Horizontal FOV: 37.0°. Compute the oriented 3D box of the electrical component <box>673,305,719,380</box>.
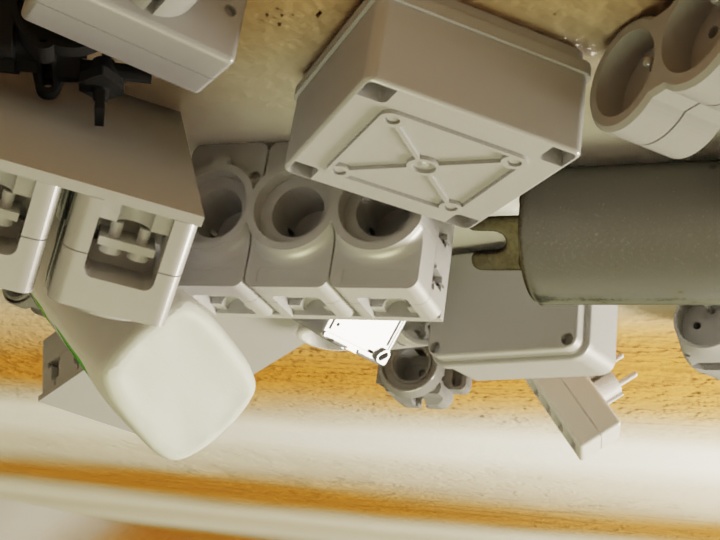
[{"bbox_3d":[0.265,0.045,0.735,0.079,0.043,0.077,-5,155,32],"label":"electrical component"}]

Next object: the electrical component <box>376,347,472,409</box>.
[{"bbox_3d":[0.049,0.084,0.901,0.078,0.058,0.057,0,160,21],"label":"electrical component"}]

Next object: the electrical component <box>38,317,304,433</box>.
[{"bbox_3d":[-0.135,0.046,0.793,0.186,0.060,0.105,-32,140,27],"label":"electrical component"}]

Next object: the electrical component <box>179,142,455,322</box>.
[{"bbox_3d":[-0.027,-0.024,0.611,0.150,0.089,0.061,0,157,21],"label":"electrical component"}]

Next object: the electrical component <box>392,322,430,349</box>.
[{"bbox_3d":[0.032,0.030,0.776,0.055,0.055,0.047,20,160,-26],"label":"electrical component"}]

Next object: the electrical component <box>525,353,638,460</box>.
[{"bbox_3d":[0.186,0.095,0.866,0.076,0.083,0.047,-32,155,-2],"label":"electrical component"}]

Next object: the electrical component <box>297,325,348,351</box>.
[{"bbox_3d":[-0.017,0.019,0.748,0.044,0.065,0.044,8,158,3],"label":"electrical component"}]

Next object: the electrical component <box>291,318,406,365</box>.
[{"bbox_3d":[0.000,0.000,0.677,0.062,0.096,0.061,30,178,-43],"label":"electrical component"}]

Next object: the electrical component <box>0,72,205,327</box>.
[{"bbox_3d":[-0.140,-0.041,0.507,0.105,0.060,0.186,16,-163,-18],"label":"electrical component"}]

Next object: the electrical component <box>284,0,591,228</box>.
[{"bbox_3d":[0.033,-0.073,0.507,0.109,0.056,0.109,16,157,-19],"label":"electrical component"}]

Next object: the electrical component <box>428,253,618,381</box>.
[{"bbox_3d":[0.106,0.028,0.708,0.113,0.078,0.057,-7,157,35],"label":"electrical component"}]

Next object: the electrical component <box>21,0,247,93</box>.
[{"bbox_3d":[-0.084,-0.121,0.443,0.083,0.047,0.076,21,156,-28],"label":"electrical component"}]

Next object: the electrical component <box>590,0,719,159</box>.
[{"bbox_3d":[0.163,-0.085,0.431,0.074,0.052,0.138,17,157,-21],"label":"electrical component"}]
